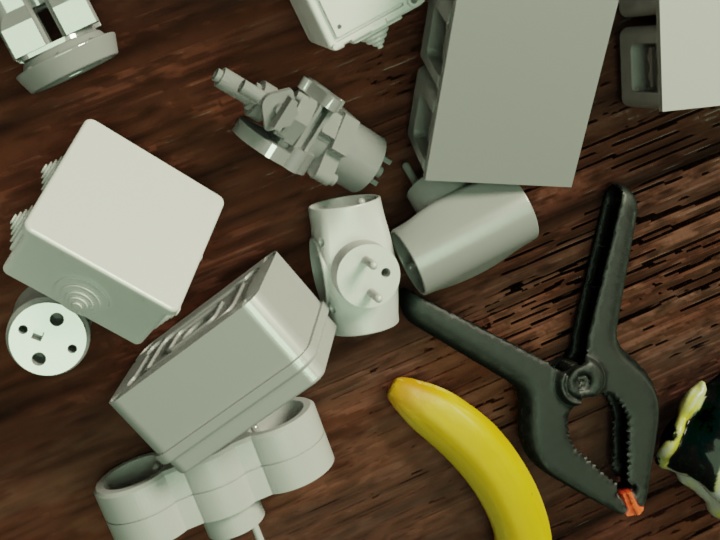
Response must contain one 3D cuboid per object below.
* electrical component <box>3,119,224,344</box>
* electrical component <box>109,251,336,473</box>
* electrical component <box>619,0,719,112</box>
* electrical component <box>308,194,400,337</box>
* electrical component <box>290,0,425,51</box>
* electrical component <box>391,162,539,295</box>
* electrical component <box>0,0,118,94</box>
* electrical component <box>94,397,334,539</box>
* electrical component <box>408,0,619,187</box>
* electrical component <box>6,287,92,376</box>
[{"bbox_3d":[-0.133,-0.019,0.583,0.100,0.099,0.048,31,136,-17],"label":"electrical component"},{"bbox_3d":[-0.074,0.052,0.602,0.113,0.078,0.057,-36,104,17],"label":"electrical component"},{"bbox_3d":[0.255,-0.160,0.662,0.186,0.060,0.105,-7,102,-12],"label":"electrical component"},{"bbox_3d":[0.000,0.000,0.623,0.044,0.079,0.077,-11,103,-11],"label":"electrical component"},{"bbox_3d":[-0.011,-0.168,0.602,0.062,0.061,0.096,-30,113,-7],"label":"electrical component"},{"bbox_3d":[0.054,-0.036,0.643,0.077,0.043,0.079,-27,73,-8],"label":"electrical component"},{"bbox_3d":[-0.165,-0.130,0.572,0.078,0.058,0.057,-27,103,-7],"label":"electrical component"},{"bbox_3d":[-0.080,0.136,0.644,0.138,0.052,0.073,-21,104,-8],"label":"electrical component"},{"bbox_3d":[0.084,-0.128,0.601,0.089,0.061,0.150,2,121,-11],"label":"electrical component"},{"bbox_3d":[-0.173,0.032,0.601,0.045,0.055,0.045,-2,101,-13],"label":"electrical component"}]
